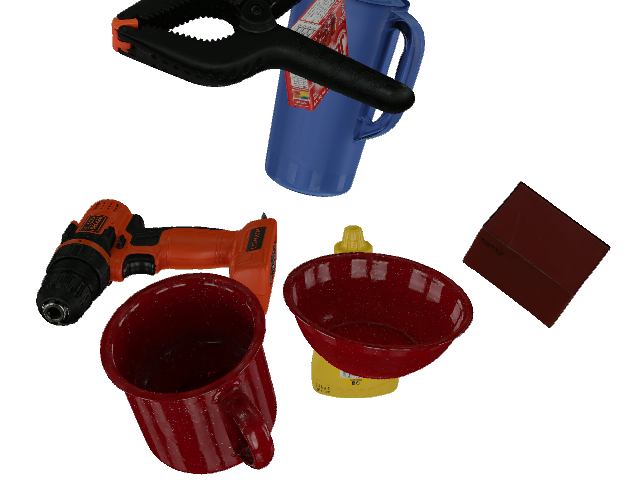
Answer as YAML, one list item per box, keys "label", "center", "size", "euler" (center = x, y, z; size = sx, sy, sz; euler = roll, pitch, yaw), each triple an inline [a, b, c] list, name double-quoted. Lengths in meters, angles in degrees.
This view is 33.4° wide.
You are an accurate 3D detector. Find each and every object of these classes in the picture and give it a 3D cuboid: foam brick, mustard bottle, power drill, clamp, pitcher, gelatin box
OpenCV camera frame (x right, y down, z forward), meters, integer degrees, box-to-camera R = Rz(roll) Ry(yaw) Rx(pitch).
- label: "foam brick"
  center: [0.148, 0.010, 0.733]
  size: [0.078, 0.051, 0.053]
  euler: [39, -28, 12]
- label: "mustard bottle"
  center: [0.036, 0.075, 1.149]
  size: [0.096, 0.192, 0.058]
  euler: [0, 24, 3]
- label: "power drill"
  center: [-0.134, 0.021, 0.913]
  size: [0.187, 0.057, 0.184]
  euler: [5, 28, 2]
- label: "clamp"
  center: [-0.039, -0.146, 0.757]
  size: [0.209, 0.164, 0.036]
  euler: [-13, -27, -15]
- label: "pitcher"
  center: [0.019, -0.174, 1.231]
  size: [0.145, 0.243, 0.149]
  euler: [9, 22, -12]
- label: "gelatin box"
  center: [-0.003, -0.177, 1.005]
  size: [0.030, 0.073, 0.089]
  euler: [14, 46, 22]

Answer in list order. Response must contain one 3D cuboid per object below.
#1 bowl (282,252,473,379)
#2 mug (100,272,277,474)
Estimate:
- label: "bowl"
  center: [0.046, 0.070, 0.911]
  size: [0.162, 0.055, 0.162]
  euler: [5, 27, -3]
- label: "mug"
  center: [-0.063, 0.085, 0.606]
  size: [0.093, 0.081, 0.117]
  euler: [-34, 48, -23]
